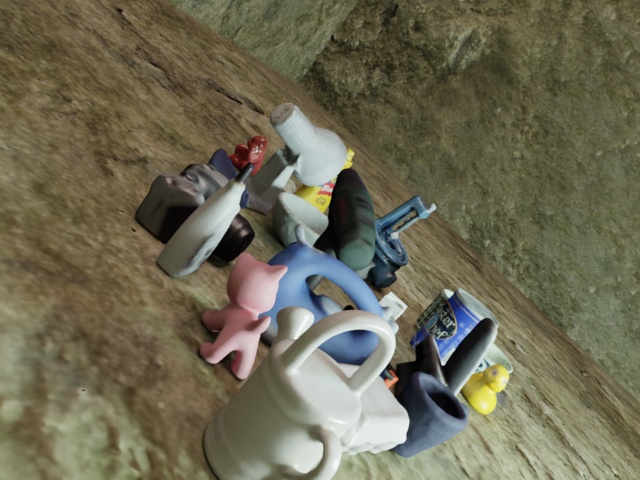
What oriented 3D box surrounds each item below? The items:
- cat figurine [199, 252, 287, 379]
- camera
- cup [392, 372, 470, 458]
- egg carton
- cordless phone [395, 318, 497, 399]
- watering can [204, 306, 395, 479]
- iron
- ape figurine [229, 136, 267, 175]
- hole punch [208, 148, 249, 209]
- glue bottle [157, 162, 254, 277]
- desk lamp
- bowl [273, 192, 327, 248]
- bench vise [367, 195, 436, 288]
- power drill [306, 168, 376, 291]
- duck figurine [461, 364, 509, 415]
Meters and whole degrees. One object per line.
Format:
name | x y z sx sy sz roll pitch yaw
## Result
cat figurine | -0.081 0.075 0.664 0.067 0.117 0.127 32 18 -25
camera | -0.162 -0.038 0.824 0.136 0.100 0.143 41 16 7
cup | 0.137 0.238 0.750 0.118 0.095 0.091 26 20 -39
egg carton | 0.038 0.201 0.677 0.151 0.069 0.107 20 25 -50
cordless phone | 0.207 0.184 0.890 0.094 0.185 0.147 37 16 -8
watering can | -0.014 0.131 0.521 0.101 0.194 0.172 18 26 -52
iron | 0.019 0.100 0.778 0.258 0.141 0.118 38 16 -6
ape figurine | -0.153 -0.196 1.288 0.076 0.092 0.077 32 17 -23
hole punch | -0.164 -0.095 0.990 0.101 0.091 0.108 36 16 -13
glue bottle | -0.135 -0.029 0.728 0.037 0.173 0.078 42 16 9
desk lamp | -0.074 -0.157 1.139 0.204 0.213 0.117 22 23 -47
bowl | -0.032 -0.013 1.094 0.168 0.074 0.167 36 16 -12
bench vise | 0.138 -0.032 1.261 0.207 0.219 0.122 44 17 17
power drill | 0.008 0.003 0.895 0.076 0.208 0.229 32 17 -24
duck figurine | 0.320 0.271 1.087 0.077 0.086 0.105 40 16 3
